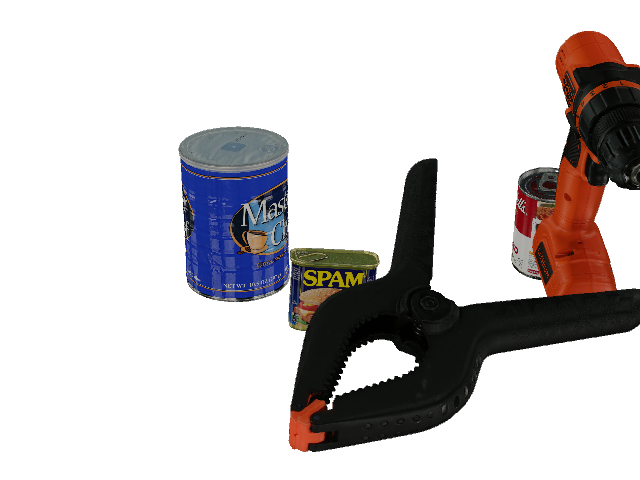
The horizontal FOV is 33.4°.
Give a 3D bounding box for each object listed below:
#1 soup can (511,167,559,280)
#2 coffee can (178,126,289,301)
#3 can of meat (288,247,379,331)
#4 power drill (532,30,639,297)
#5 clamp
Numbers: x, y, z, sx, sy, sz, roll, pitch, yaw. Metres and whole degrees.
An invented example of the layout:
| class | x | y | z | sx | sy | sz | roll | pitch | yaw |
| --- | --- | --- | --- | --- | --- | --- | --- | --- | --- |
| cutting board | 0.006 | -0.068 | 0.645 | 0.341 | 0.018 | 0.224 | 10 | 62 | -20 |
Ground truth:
| class | x | y | z | sx | sy | sz | roll | pitch | yaw |
| --- | --- | --- | --- | --- | --- | --- | --- | --- | --- |
| soup can | 0.241 | -0.017 | 1.135 | 0.068 | 0.102 | 0.068 | -1 | 34 | 1 |
| coffee can | -0.081 | -0.026 | 1.026 | 0.103 | 0.140 | 0.103 | 0 | 26 | 0 |
| can of meat | 0.013 | 0.057 | 1.221 | 0.102 | 0.084 | 0.057 | 3 | 16 | -3 |
| power drill | 0.202 | -0.037 | 0.780 | 0.057 | 0.188 | 0.184 | 2 | 35 | 0 |
| clamp | 0.053 | 0.037 | 0.585 | 0.209 | 0.036 | 0.165 | -30 | 54 | -27 |
